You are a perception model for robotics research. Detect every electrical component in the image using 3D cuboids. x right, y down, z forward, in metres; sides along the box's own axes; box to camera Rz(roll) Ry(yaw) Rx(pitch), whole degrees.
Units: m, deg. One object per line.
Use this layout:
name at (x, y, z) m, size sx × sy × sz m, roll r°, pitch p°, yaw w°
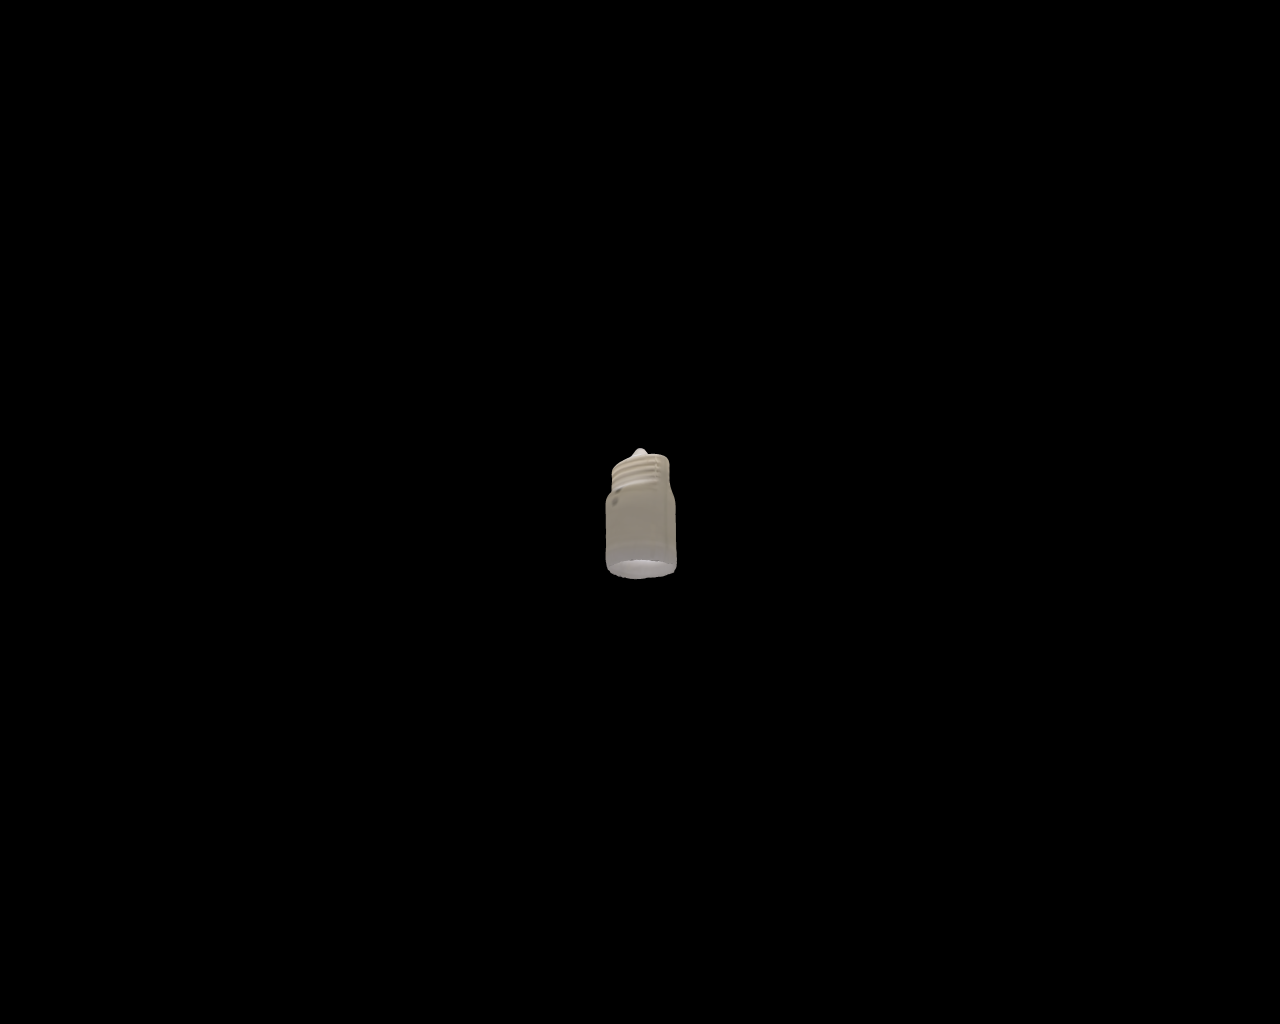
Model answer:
electrical component at (0.001, -0.003, 0.650) m, size 0.043 × 0.081 × 0.043 m, roll 0°, pitch -19°, yaw 0°
